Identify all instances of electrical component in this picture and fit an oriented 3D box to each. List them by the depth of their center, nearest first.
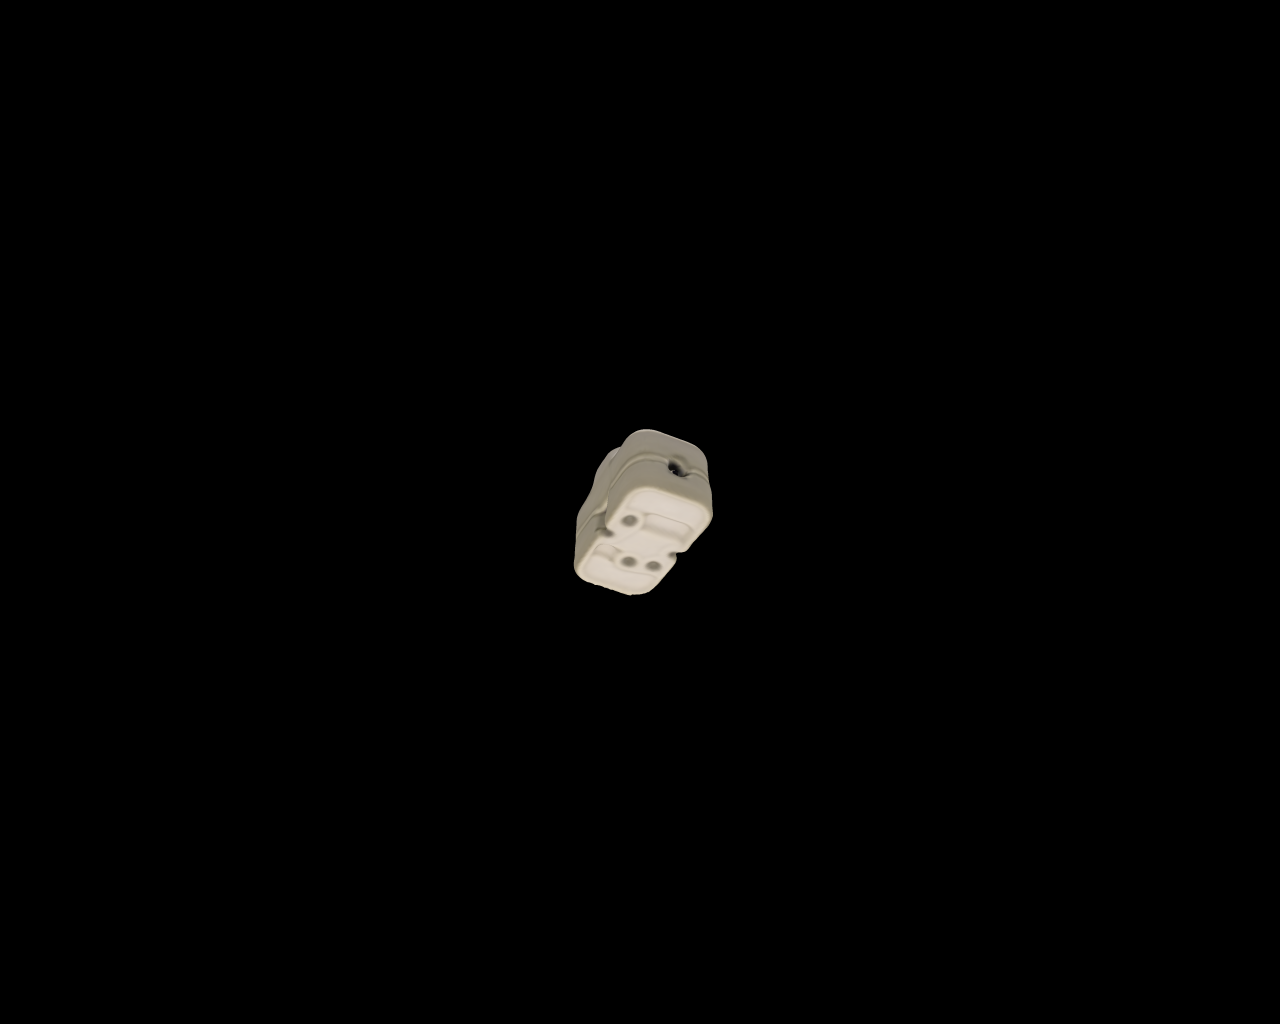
[{"bbox_3d":[0.001,-0.003,0.650,0.054,0.059,0.095,19,-46,-19],"label":"electrical component"}]
